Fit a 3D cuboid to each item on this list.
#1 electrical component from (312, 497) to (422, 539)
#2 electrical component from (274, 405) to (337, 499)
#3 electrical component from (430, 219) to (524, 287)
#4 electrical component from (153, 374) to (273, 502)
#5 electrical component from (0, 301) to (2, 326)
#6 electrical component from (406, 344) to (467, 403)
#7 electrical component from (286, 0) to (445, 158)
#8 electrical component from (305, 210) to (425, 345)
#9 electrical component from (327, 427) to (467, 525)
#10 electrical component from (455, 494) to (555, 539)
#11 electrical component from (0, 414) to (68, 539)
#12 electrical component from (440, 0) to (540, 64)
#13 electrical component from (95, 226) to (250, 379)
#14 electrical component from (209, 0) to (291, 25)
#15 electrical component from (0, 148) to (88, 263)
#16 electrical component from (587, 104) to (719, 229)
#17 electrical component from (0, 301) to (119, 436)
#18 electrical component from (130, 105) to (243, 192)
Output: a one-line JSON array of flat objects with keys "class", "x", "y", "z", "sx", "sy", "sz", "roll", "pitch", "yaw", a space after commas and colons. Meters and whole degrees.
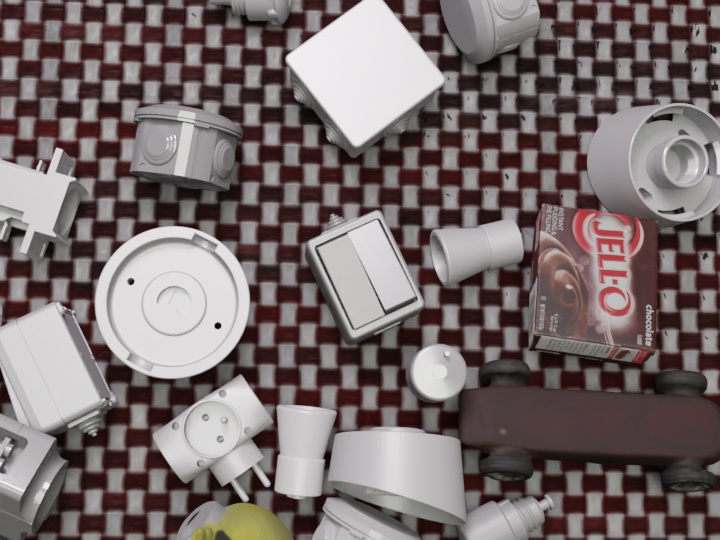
[{"class": "electrical component", "x": 0.004, "y": 0.198, "z": 0.760, "sx": 0.080, "sy": 0.080, "sz": 0.051, "roll": 26, "pitch": 86, "yaw": 0}, {"class": "electrical component", "x": -0.042, "y": 0.133, "z": 0.785, "sx": 0.044, "sy": 0.044, "sz": 0.065, "roll": 6, "pitch": 86, "yaw": -3}, {"class": "electrical component", "x": 0.091, "y": -0.016, "z": 0.816, "sx": 0.065, "sy": 0.044, "sz": 0.044, "roll": -13, "pitch": 83, "yaw": -10}, {"class": "electrical component", "x": -0.096, "y": 0.130, "z": 0.779, "sx": 0.077, "sy": 0.044, "sz": 0.079, "roll": -34, "pitch": 86, "yaw": -8}, {"class": "electrical component", "x": -0.292, "y": 0.072, "z": 0.757, "sx": 0.057, "sy": 0.078, "sz": 0.113, "roll": 1, "pitch": 82, "yaw": -6}, {"class": "electrical component", "x": 0.053, "y": 0.076, "z": 0.780, "sx": 0.040, "sy": 0.078, "sz": 0.040, "roll": 1, "pitch": 81, "yaw": -4}, {"class": "electrical component", "x": 0.003, "y": -0.146, "z": 0.824, "sx": 0.100, "sy": 0.048, "sz": 0.099, "roll": -38, "pitch": 86, "yaw": -8}, {"class": "electrical component", "x": 0.000, "y": 0.000, "z": 0.796, "sx": 0.062, "sy": 0.061, "sz": 0.096, "roll": -25, "pitch": 84, "yaw": -7}, {"class": "electrical component", "x": 0.027, "y": 0.145, "z": 0.760, "sx": 0.099, "sy": 0.099, "sz": 0.064, "roll": 4, "pitch": 75, "yaw": -3}, {"class": "electrical component", "x": 0.106, "y": 0.187, "z": 0.787, "sx": 0.078, "sy": 0.040, "sz": 0.040, "roll": -26, "pitch": 84, "yaw": -7}, {"class": "electrical component", "x": -0.239, "y": 0.145, "z": 0.740, "sx": 0.056, "sy": 0.089, "sz": 0.050, "roll": 24, "pitch": 53, "yaw": 0}, {"class": "electrical component", "x": 0.097, "y": -0.203, "z": 0.824, "sx": 0.051, "sy": 0.080, "sz": 0.080, "roll": -22, "pitch": 84, "yaw": -12}, {"class": "electrical component", "x": -0.134, "y": 0.026, "z": 0.784, "sx": 0.108, "sy": 0.060, "sz": 0.108, "roll": 1, "pitch": 82, "yaw": -4}, {"class": "electrical component", "x": -0.085, "y": -0.214, "z": 0.831, "sx": 0.062, "sy": 0.048, "sz": 0.048, "roll": 0, "pitch": 82, "yaw": 3}, {"class": "electrical component", "x": -0.243, "y": -0.051, "z": 0.797, "sx": 0.064, "sy": 0.042, "sz": 0.081, "roll": 17, "pitch": 80, "yaw": 0}, {"class": "electrical component", "x": 0.235, "y": -0.082, "z": 0.835, "sx": 0.099, "sy": 0.064, "sz": 0.099, "roll": 0, "pitch": 90, "yaw": -15}, {"class": "electrical component", "x": -0.219, "y": 0.079, "z": 0.769, "sx": 0.061, "sy": 0.061, "sz": 0.096, "roll": -26, "pitch": 84, "yaw": -7}, {"class": "electrical component", "x": -0.129, "y": -0.089, "z": 0.792, "sx": 0.080, "sy": 0.080, "sz": 0.051, "roll": 9, "pitch": 87, "yaw": -3}]
